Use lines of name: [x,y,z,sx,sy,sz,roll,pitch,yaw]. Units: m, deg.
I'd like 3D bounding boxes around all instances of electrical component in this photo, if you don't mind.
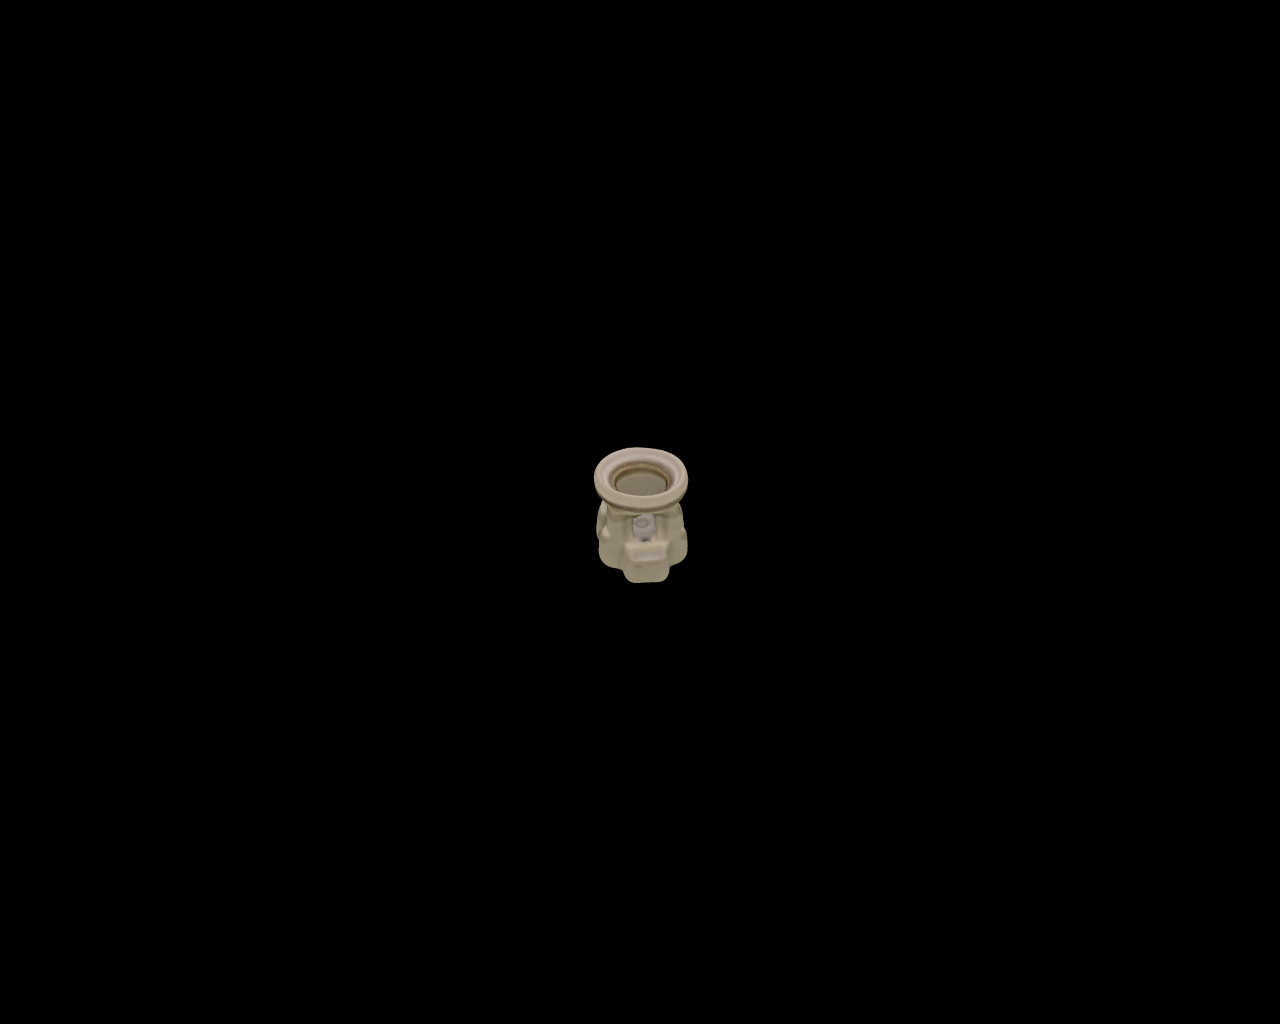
electrical component: [0.001,-0.003,0.650,0.058,0.056,0.078,-3,37,-4]
